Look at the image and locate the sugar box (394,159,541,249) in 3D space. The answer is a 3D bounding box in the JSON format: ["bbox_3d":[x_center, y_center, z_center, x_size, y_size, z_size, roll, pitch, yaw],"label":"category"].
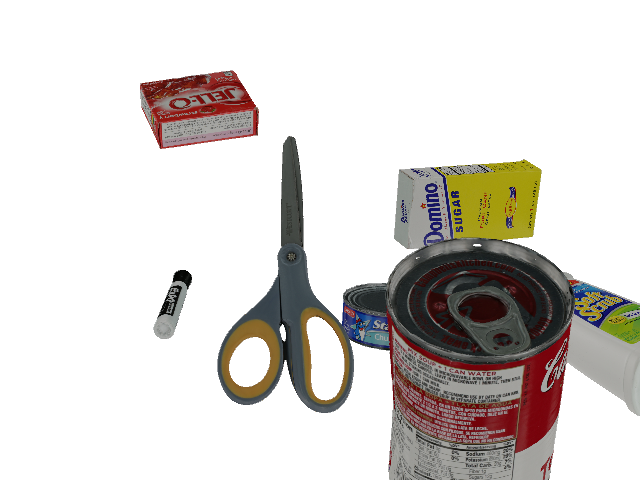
[{"bbox_3d":[0.180,-0.044,1.305,0.176,0.093,0.048,-7,24,-21],"label":"sugar box"}]

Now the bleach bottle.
[{"bbox_3d":[0.255,0.082,1.044,0.102,0.068,0.251,-16,24,-25],"label":"bleach bottle"}]

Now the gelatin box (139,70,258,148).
[{"bbox_3d":[-0.105,-0.115,0.925,0.089,0.030,0.073,-11,38,-16],"label":"gelatin box"}]

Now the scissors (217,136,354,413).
[{"bbox_3d":[-0.035,0.025,0.710,0.096,0.202,0.016,-17,-27,-4],"label":"scissors"}]

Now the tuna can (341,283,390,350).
[{"bbox_3d":[0.061,0.065,0.919,0.086,0.034,0.086,3,15,-1],"label":"tuna can"}]

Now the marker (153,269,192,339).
[{"bbox_3d":[-0.140,0.059,1.021,0.020,0.020,0.121,0,22,2],"label":"marker"}]

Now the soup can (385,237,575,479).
[{"bbox_3d":[0.059,0.060,0.415,0.068,0.102,0.068,-2,37,1],"label":"soup can"}]
